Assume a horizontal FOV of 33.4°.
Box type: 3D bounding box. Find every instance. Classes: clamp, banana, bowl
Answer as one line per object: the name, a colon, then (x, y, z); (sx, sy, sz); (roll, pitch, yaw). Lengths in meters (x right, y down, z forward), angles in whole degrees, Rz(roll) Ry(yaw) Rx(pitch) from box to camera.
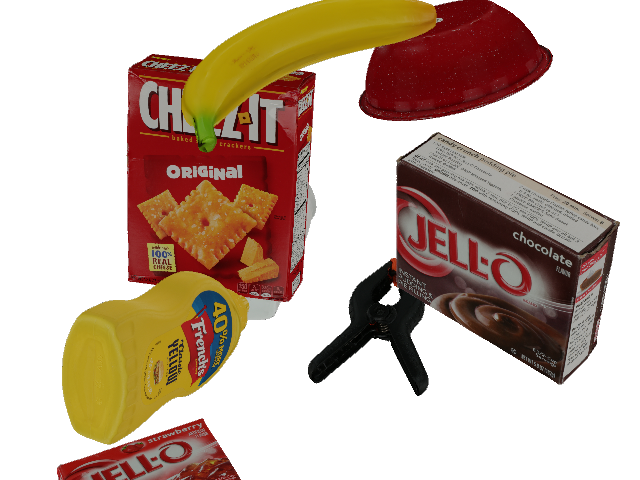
clamp: (0.071, 0.090, 1.093); (0.120, 0.171, 0.039); (16, -38, 17)
banana: (-0.017, -0.113, 0.663); (0.197, 0.070, 0.037); (-34, -26, -27)
bowl: (0.102, -0.154, 0.866); (0.162, 0.055, 0.162); (-15, 24, 7)

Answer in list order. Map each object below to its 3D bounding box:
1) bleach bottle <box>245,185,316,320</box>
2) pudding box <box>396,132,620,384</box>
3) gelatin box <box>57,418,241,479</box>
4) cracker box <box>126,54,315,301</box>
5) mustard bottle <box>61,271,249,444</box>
bleach bottle: (-0.068, -0.008, 1.242); (0.103, 0.068, 0.250); (4, 35, 12)
pudding box: (0.090, 0.008, 0.543); (0.114, 0.090, 0.039); (29, 53, 31)
gelatin box: (-0.092, 0.139, 0.584); (0.089, 0.030, 0.073); (-15, 28, -20)
cracker box: (-0.096, -0.057, 1.007); (0.164, 0.214, 0.072); (8, 23, 10)
mustard bottle: (-0.112, 0.075, 0.806); (0.058, 0.096, 0.191); (13, 19, 25)
